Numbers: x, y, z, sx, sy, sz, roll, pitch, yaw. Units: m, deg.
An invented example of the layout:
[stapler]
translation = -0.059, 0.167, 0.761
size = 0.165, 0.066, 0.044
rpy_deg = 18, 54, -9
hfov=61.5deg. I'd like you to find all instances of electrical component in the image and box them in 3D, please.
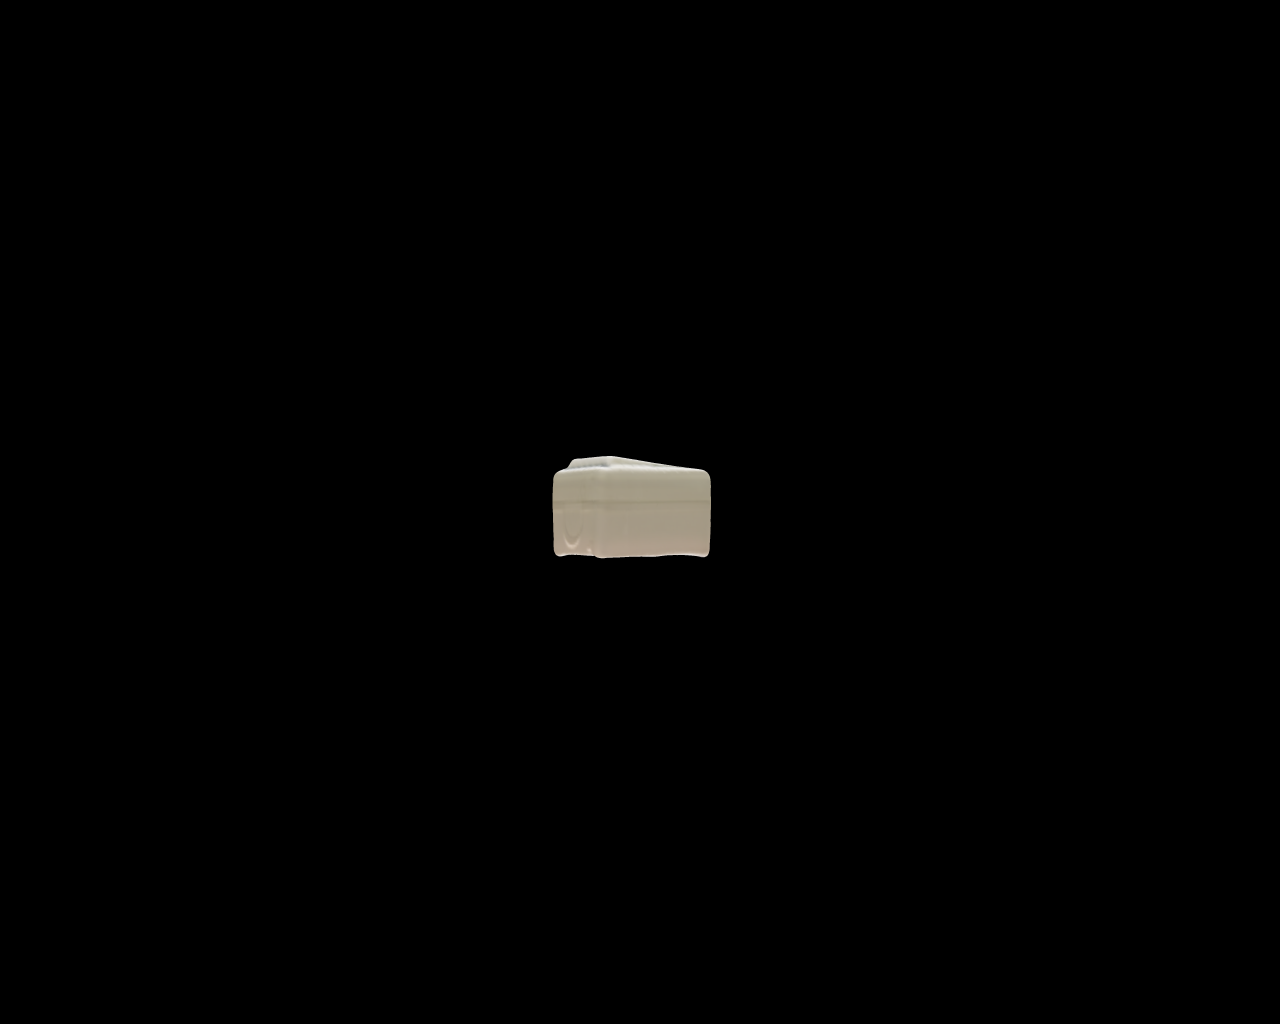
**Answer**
[electrical component]
translation = 0.001, -0.003, 0.650
size = 0.096, 0.061, 0.061
rpy_deg = 0, 0, -32
